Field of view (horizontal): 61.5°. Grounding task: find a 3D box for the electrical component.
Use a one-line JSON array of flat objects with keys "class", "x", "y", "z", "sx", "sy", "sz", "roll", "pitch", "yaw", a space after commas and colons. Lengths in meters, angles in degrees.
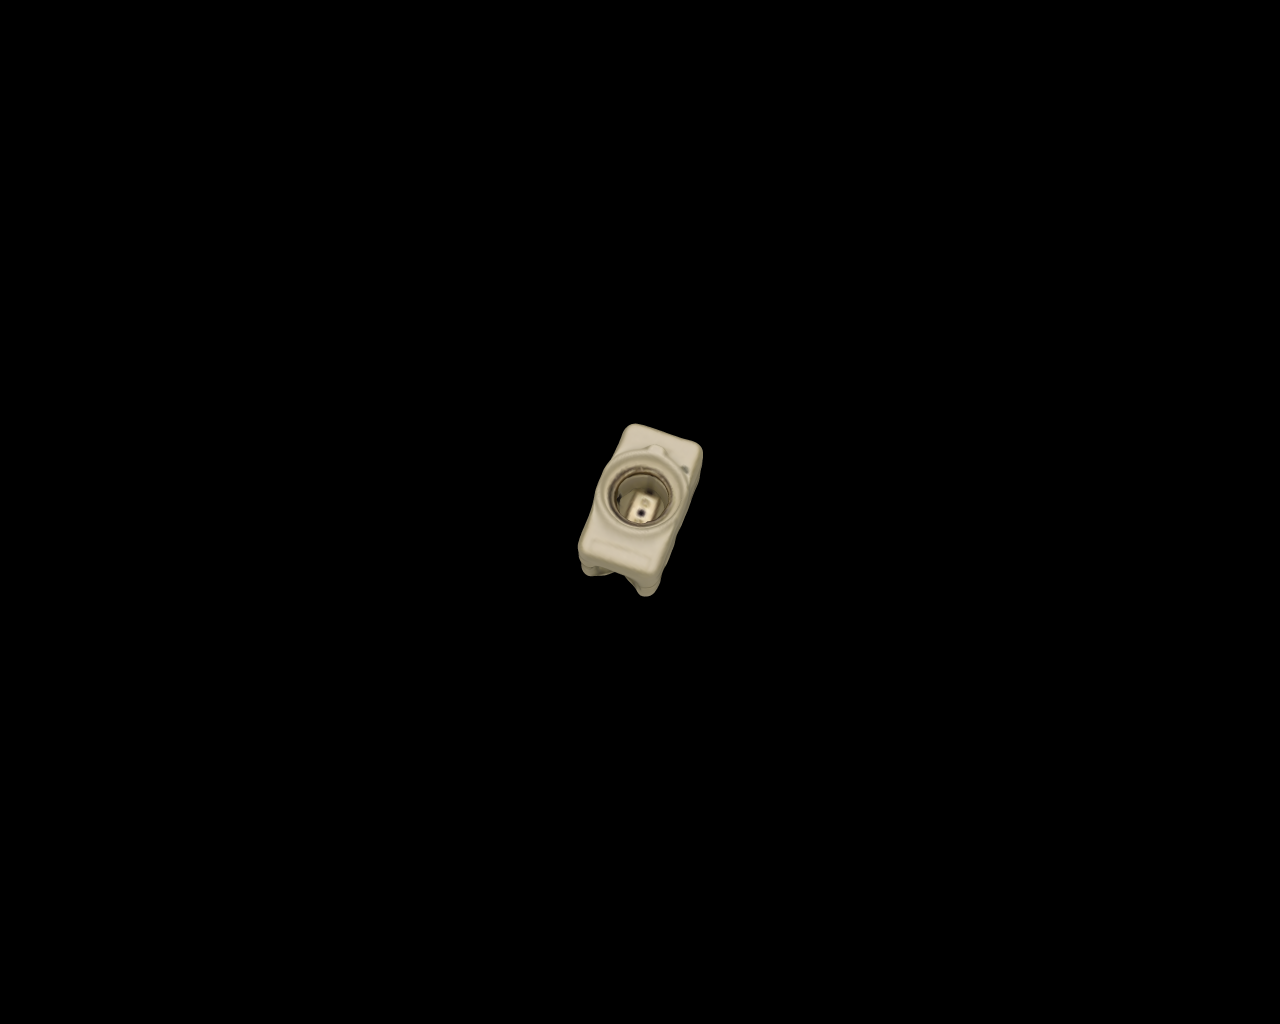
[{"class": "electrical component", "x": 0.001, "y": -0.003, "z": 0.650, "sx": 0.050, "sy": 0.089, "sz": 0.055, "roll": 19, "pitch": -19, "yaw": 7}]
